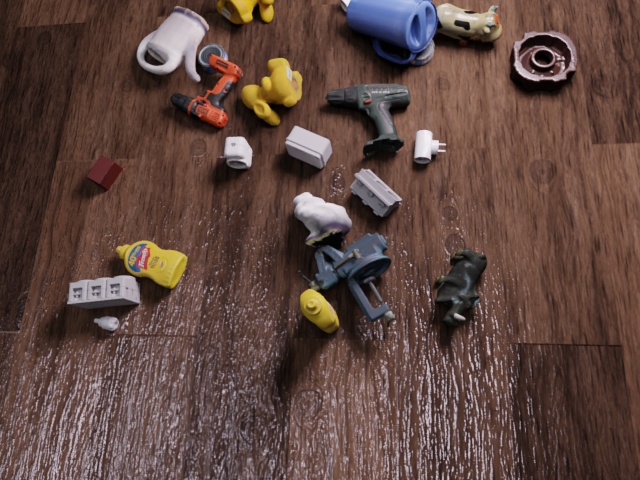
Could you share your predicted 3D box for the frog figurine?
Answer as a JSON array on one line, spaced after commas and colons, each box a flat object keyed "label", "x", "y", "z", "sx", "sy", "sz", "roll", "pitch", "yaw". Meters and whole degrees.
[{"label": "frog figurine", "x": 0.004, "y": -0.066, "z": 1.305, "sx": 0.138, "sy": 0.120, "sz": 0.162, "roll": -4, "pitch": 58, "yaw": -27}]

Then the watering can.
[{"label": "watering can", "x": -0.410, "y": -0.574, "z": 1.523, "sx": 0.351, "sy": 0.102, "sz": 0.226, "roll": 28, "pitch": 79, "yaw": 35}]
